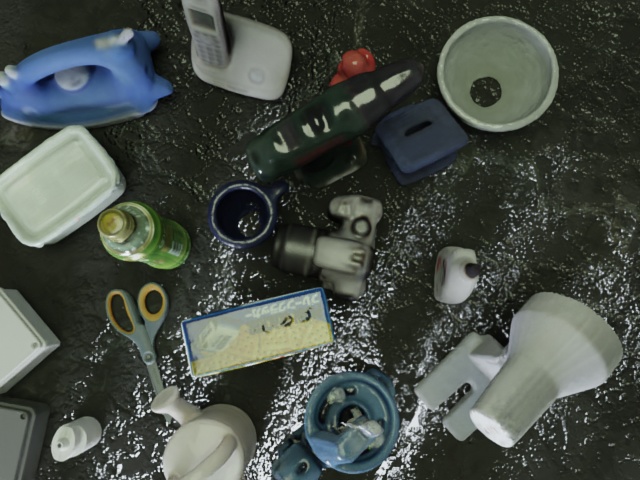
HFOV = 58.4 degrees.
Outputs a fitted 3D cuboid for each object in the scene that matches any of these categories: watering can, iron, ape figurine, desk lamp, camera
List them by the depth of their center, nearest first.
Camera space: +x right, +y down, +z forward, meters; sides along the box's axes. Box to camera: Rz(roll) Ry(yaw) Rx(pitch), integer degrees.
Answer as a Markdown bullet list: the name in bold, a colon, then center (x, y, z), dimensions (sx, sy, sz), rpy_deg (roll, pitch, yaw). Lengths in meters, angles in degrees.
- **desk lamp**: center (0.235, 0.167, 0.700), dimensions (0.203, 0.213, 0.118), rpy_deg (-43, 84, -4)
- **watering can**: center (-0.145, 0.262, 0.701), dimensions (0.173, 0.194, 0.101), rpy_deg (34, 85, 5)
- **camera**: center (0.007, 0.003, 0.778), dimensions (0.136, 0.101, 0.143), rpy_deg (11, 83, 2)
- **iron**: center (-0.346, -0.226, 0.788), dimensions (0.258, 0.141, 0.118), rpy_deg (-17, 83, -1)
- **ape figurine**: center (0.049, -0.238, 0.811), dimensions (0.078, 0.092, 0.076), rpy_deg (-29, 84, -3)

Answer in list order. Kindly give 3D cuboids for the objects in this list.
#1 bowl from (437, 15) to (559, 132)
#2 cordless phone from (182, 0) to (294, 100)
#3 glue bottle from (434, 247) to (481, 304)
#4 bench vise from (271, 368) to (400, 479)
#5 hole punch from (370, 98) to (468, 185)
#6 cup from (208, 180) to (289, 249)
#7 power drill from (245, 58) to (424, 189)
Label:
- **bowl**: center (0.244, -0.226, 0.817), dimensions (0.167, 0.075, 0.167), rpy_deg (0, 83, 1)
- **cordless phone**: center (-0.111, -0.271, 0.770), dimensions (0.147, 0.185, 0.094), rpy_deg (14, 83, 2)
- **glue bottle**: center (0.180, 0.042, 0.736), dimensions (0.037, 0.173, 0.078), rpy_deg (2, 83, 1)
- **bench vise**: center (0.022, 0.254, 0.688), dimensions (0.121, 0.220, 0.207), rpy_deg (30, 84, 4)
- **hole punch**: center (0.136, -0.142, 0.800), dimensions (0.108, 0.091, 0.101), rpy_deg (-27, 84, -3)
- **cup**: center (-0.090, -0.037, 0.787), dimensions (0.118, 0.095, 0.091), rpy_deg (-37, 84, -4)
- **power drill**: center (0.018, -0.138, 0.741), dimensions (0.229, 0.208, 0.075), rpy_deg (-28, 83, -3)
